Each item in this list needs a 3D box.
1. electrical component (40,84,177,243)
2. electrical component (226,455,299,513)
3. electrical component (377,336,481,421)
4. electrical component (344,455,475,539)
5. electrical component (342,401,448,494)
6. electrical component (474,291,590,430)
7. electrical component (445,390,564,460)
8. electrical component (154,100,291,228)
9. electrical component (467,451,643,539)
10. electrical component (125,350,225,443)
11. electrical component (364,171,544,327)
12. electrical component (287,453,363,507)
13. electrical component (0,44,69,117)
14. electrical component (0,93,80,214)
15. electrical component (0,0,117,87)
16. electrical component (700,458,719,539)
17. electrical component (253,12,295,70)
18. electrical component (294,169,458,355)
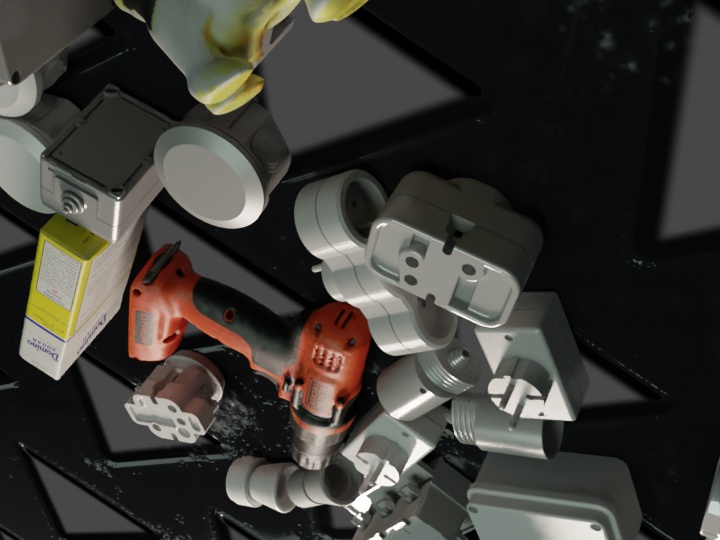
[{"bbox_3d":[-0.171,-0.065,0.724,0.062,0.096,0.061,29,144,4],"label":"electrical component"},{"bbox_3d":[-0.086,0.192,0.966,0.055,0.045,0.045,2,131,31],"label":"electrical component"},{"bbox_3d":[0.051,0.073,0.761,0.043,0.043,0.081,40,139,-9],"label":"electrical component"},{"bbox_3d":[0.041,0.209,0.888,0.079,0.063,0.121,38,140,-7],"label":"electrical component"},{"bbox_3d":[0.020,0.138,0.821,0.047,0.075,0.083,36,140,-3],"label":"electrical component"},{"bbox_3d":[0.107,0.069,0.695,0.047,0.075,0.083,-2,129,34],"label":"electrical component"},{"bbox_3d":[0.099,0.108,0.764,0.081,0.043,0.043,3,132,31],"label":"electrical component"},{"bbox_3d":[-0.089,-0.071,0.700,0.080,0.051,0.080,18,137,17],"label":"electrical component"},{"bbox_3d":[0.144,0.180,0.797,0.113,0.057,0.078,1,131,32],"label":"electrical component"},{"bbox_3d":[-0.151,0.106,0.912,0.078,0.057,0.058,4,132,30],"label":"electrical component"},{"bbox_3d":[0.059,-0.016,0.653,0.095,0.059,0.053,25,139,9],"label":"electrical component"},{"bbox_3d":[-0.034,0.185,0.930,0.044,0.044,0.065,45,143,-15],"label":"electrical component"},{"bbox_3d":[-0.238,-0.147,0.720,0.080,0.051,0.080,18,138,17],"label":"electrical component"},{"bbox_3d":[-0.230,-0.085,0.774,0.080,0.051,0.080,21,138,20],"label":"electrical component"},{"bbox_3d":[-0.198,-0.168,0.626,0.057,0.113,0.078,21,139,18],"label":"electrical component"},{"bbox_3d":[0.258,0.150,0.697,0.059,0.053,0.095,15,137,20],"label":"electrical component"},{"bbox_3d":[-0.086,-0.159,0.607,0.089,0.055,0.050,28,140,6],"label":"electrical component"},{"bbox_3d":[0.000,0.000,0.713,0.074,0.052,0.138,-13,122,41],"label":"electrical component"}]
